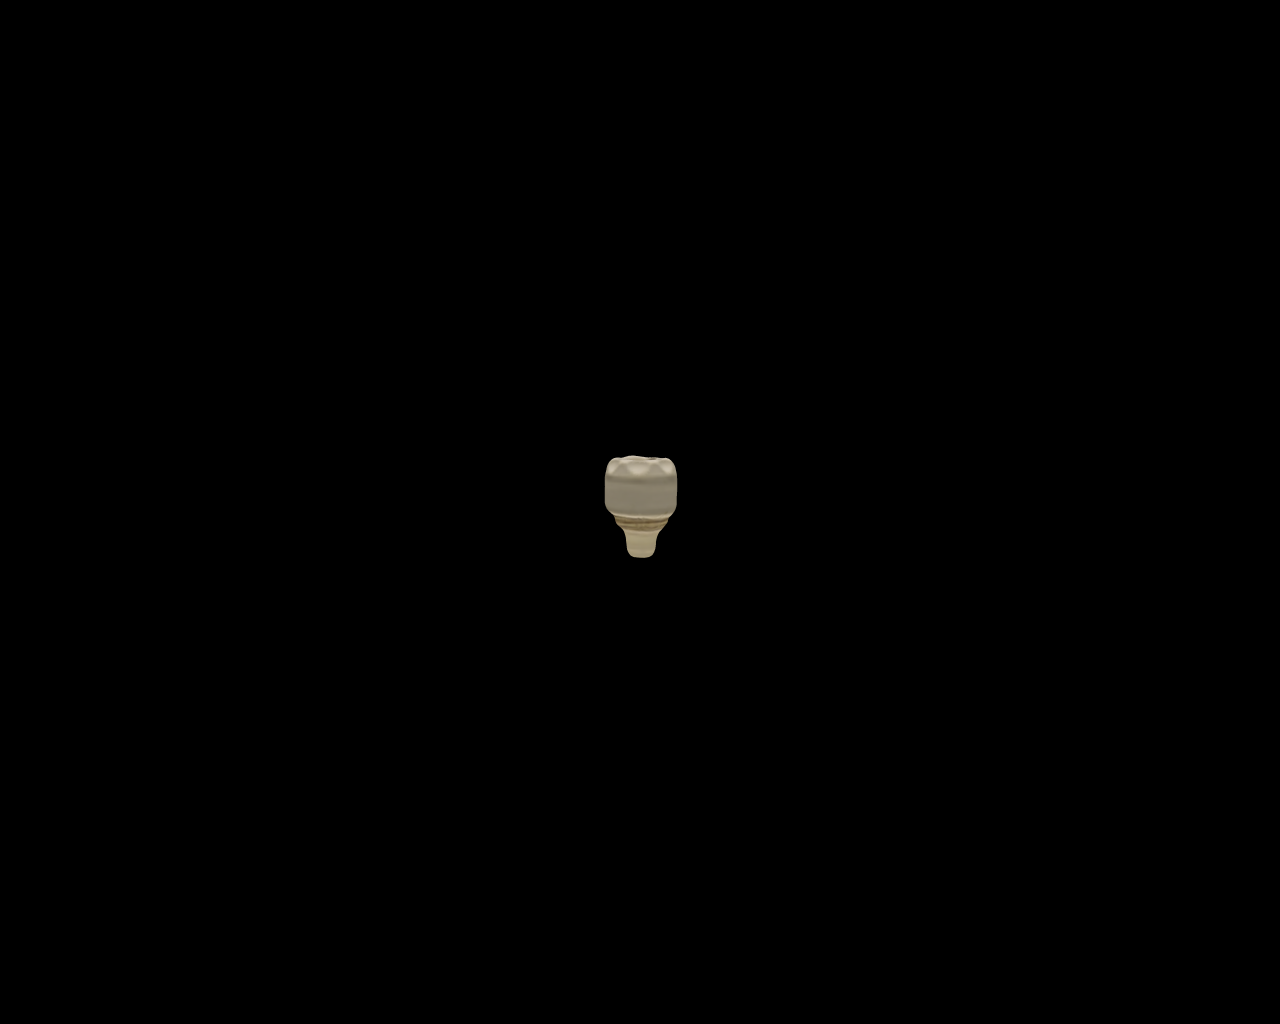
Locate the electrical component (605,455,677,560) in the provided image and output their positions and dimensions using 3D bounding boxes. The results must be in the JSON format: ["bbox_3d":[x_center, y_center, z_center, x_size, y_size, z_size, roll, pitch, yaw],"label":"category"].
[{"bbox_3d":[0.001,-0.003,0.650,0.043,0.062,0.043,0,7,0],"label":"electrical component"}]
